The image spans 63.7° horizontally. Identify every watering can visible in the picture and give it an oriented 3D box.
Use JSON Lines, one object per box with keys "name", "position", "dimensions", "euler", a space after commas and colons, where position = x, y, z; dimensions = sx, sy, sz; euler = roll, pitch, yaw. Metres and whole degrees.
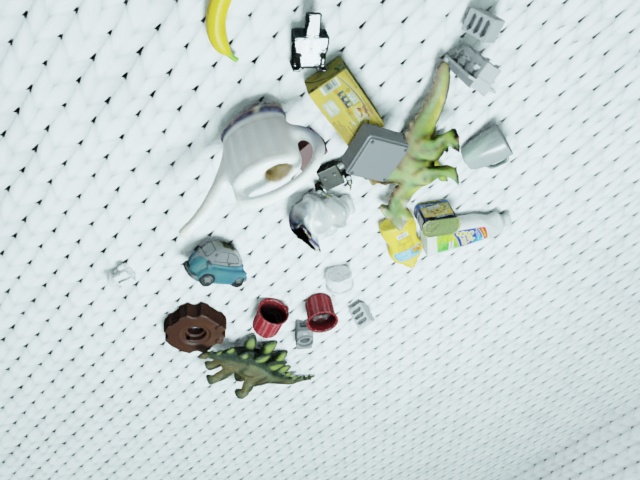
{"name": "watering can", "position": [-0.158, -0.153, 1.073], "dimensions": [0.346, 0.229, 0.102], "euler": [-24, 148, 9]}

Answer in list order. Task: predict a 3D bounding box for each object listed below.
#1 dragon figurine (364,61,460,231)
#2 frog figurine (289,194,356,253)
{"name": "dragon figurine", "position": [0.193, -0.201, 1.203], "dimensions": [0.242, 0.125, 0.401], "euler": [-9, 123, 5]}
{"name": "frog figurine", "position": [0.004, -0.065, 1.285], "dimensions": [0.161, 0.123, 0.135], "euler": [-49, 123, -18]}
